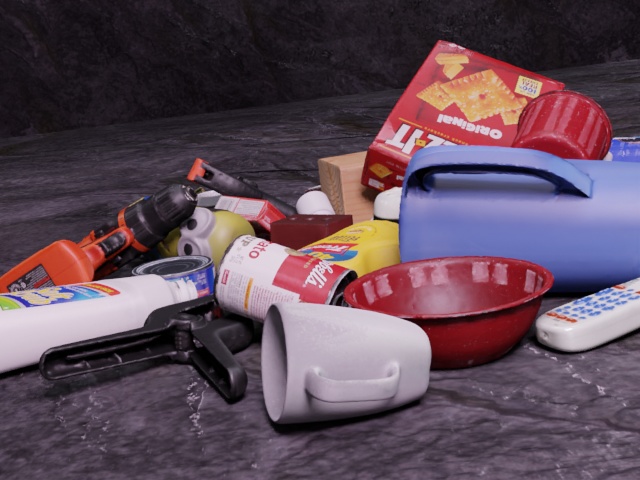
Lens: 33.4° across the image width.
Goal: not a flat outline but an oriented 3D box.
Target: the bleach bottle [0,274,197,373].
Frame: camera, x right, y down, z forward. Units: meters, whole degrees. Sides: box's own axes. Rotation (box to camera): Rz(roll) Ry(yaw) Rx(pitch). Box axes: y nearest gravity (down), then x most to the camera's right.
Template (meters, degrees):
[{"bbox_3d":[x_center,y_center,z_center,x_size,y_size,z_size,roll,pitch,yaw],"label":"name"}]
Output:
[{"bbox_3d":[-0.232,0.071,0.943,0.250,0.068,0.103,-11,13,-27],"label":"bleach bottle"}]

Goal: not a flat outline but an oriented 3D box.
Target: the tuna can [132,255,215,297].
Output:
[{"bbox_3d":[-0.148,0.041,1.085,0.086,0.034,0.086,-7,13,1],"label":"tuna can"}]

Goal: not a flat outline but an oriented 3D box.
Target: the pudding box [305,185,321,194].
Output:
[{"bbox_3d":[0.051,-0.067,1.422,0.113,0.039,0.090,-16,4,-43],"label":"pudding box"}]

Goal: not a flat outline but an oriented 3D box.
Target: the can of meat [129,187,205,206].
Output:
[{"bbox_3d":[-0.196,-0.029,1.374,0.084,0.057,0.102,-7,12,11],"label":"can of meat"}]

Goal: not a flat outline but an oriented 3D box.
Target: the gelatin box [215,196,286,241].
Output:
[{"bbox_3d":[-0.071,-0.016,1.220,0.089,0.073,0.030,8,63,47],"label":"gelatin box"}]

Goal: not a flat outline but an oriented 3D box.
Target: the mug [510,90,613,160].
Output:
[{"bbox_3d":[0.220,-0.076,1.022,0.093,0.117,0.081,30,40,4],"label":"mug"}]

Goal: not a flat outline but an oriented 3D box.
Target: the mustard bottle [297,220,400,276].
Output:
[{"bbox_3d":[0.005,0.030,0.996,0.096,0.058,0.191,3,17,38],"label":"mustard bottle"}]

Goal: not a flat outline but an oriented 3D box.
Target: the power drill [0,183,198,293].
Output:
[{"bbox_3d":[-0.223,0.013,1.077,0.185,0.057,0.187,-33,2,23],"label":"power drill"}]

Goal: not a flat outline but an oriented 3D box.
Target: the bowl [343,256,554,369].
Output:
[{"bbox_3d":[0.100,0.059,0.825,0.162,0.055,0.162,-6,13,1],"label":"bowl"}]

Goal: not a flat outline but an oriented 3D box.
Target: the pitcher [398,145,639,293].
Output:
[{"bbox_3d":[0.194,-0.018,0.933,0.243,0.145,0.149,1,11,21],"label":"pitcher"}]

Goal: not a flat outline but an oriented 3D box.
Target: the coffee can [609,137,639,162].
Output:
[{"bbox_3d":[0.337,-0.057,1.099,0.141,0.103,0.102,1,15,30],"label":"coffee can"}]

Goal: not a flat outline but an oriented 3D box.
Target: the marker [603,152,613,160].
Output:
[{"bbox_3d":[0.268,-0.032,1.043,0.020,0.121,0.020,14,-23,6],"label":"marker"}]

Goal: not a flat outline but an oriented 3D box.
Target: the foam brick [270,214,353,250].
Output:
[{"bbox_3d":[-0.008,0.001,1.146,0.078,0.051,0.052,1,15,34],"label":"foam brick"}]

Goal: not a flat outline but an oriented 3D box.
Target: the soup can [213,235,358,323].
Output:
[{"bbox_3d":[-0.028,0.041,0.878,0.102,0.068,0.068,19,22,20],"label":"soup can"}]

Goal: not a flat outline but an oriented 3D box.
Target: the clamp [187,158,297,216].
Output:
[{"bbox_3d":[-0.096,-0.057,1.298,0.171,0.039,0.120,29,-9,-34],"label":"clamp"}]

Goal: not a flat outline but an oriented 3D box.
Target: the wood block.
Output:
[{"bbox_3d":[0.112,-0.066,1.293,0.205,0.091,0.090,-10,13,-15],"label":"wood block"}]

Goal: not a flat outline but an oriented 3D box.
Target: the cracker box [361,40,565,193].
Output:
[{"bbox_3d":[0.166,-0.123,1.220,0.164,0.072,0.213,23,52,13],"label":"cracker box"}]

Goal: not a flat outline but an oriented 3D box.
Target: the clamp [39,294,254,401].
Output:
[{"bbox_3d":[-0.121,0.081,0.874,0.164,0.036,0.210,3,13,8],"label":"clamp"}]
